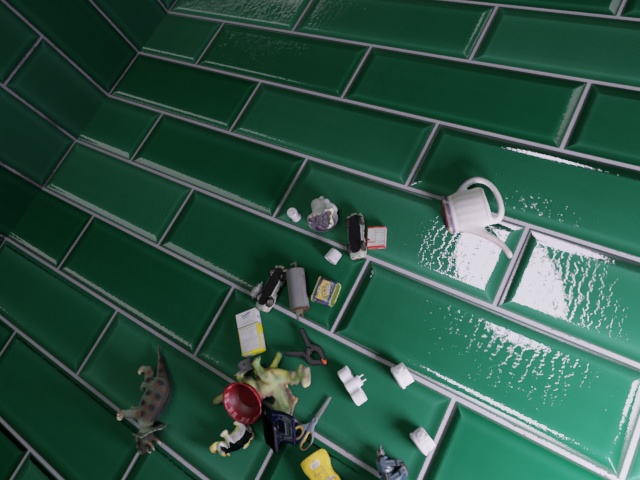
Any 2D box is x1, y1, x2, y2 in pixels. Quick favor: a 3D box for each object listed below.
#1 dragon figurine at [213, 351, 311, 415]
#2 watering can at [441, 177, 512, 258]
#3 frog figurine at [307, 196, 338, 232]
[{"bbox_3d":[-0.197,0.570,1.896,0.407,0.121,0.246,-42,64,11],"label":"dragon figurine"},{"bbox_3d":[0.570,-0.077,1.899,0.223,0.102,0.355,-14,60,16],"label":"watering can"},{"bbox_3d":[0.007,-0.109,2.164,0.137,0.121,0.162,-41,21,10],"label":"frog figurine"}]
